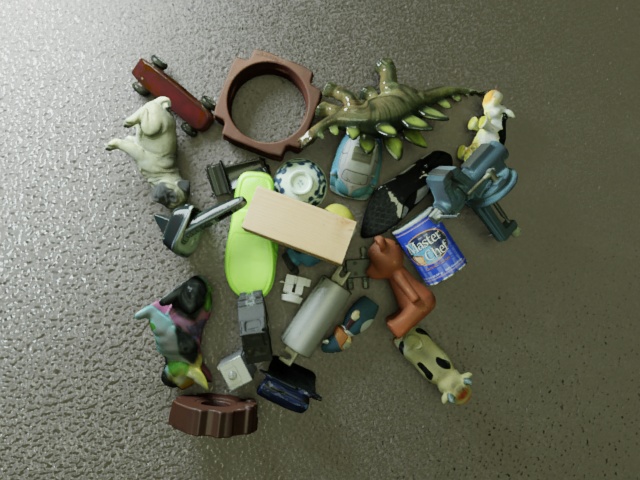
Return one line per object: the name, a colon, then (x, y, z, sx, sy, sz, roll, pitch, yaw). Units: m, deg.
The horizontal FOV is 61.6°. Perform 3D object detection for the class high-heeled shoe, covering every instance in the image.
high-heeled shoe: (0.191, -0.101, 1.194, 0.086, 0.145, 0.248, 50, 116, 11)

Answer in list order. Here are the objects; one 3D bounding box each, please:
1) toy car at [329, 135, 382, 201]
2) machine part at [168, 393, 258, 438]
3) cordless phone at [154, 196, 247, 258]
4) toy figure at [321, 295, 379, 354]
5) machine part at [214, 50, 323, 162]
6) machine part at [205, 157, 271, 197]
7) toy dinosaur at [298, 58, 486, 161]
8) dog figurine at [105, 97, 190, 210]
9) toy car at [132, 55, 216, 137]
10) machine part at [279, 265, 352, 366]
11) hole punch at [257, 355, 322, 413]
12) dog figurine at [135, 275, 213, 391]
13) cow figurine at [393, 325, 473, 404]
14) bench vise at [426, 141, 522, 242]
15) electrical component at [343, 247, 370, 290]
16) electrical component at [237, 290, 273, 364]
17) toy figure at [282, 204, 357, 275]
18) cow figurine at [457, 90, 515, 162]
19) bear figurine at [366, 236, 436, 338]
toy car: (0.086, -0.168, 1.155, 0.109, 0.103, 0.161, 17, 90, -4)
machine part: (-0.215, 0.352, 1.095, 0.179, 0.179, 0.056, 5, 85, -3)
cordless phone: (-0.233, -0.041, 1.112, 0.184, 0.146, 0.088, -25, 82, -3)
toy figure: (0.064, 0.190, 1.164, 0.154, 0.058, 0.064, -50, 129, -2)
machine part: (-0.111, -0.284, 1.153, 0.201, 0.087, 0.201, 20, 88, -2)
machine part: (-0.177, -0.144, 1.171, 0.139, 0.039, 0.084, -14, 85, -2)
toy dinosaur: (0.160, -0.274, 1.131, 0.471, 0.105, 0.199, -29, 70, -24)
dog figurine: (-0.318, -0.177, 1.122, 0.190, 0.121, 0.172, 44, 117, -7)
toy car: (-0.313, -0.310, 1.157, 0.202, 0.053, 0.089, 39, 108, -1)
machine part: (-0.008, 0.164, 1.158, 0.079, 0.079, 0.243, 33, 87, -3)
hole punch: (-0.075, 0.318, 1.138, 0.142, 0.116, 0.092, 28, 96, -2)
dog figurine: (-0.272, 0.207, 1.131, 0.191, 0.108, 0.219, -33, 96, -6)
cow figurine: (0.250, 0.269, 1.148, 0.085, 0.127, 0.195, -43, 89, 0)
bench vise: (0.338, -0.077, 1.120, 0.240, 0.129, 0.223, 48, 69, -21)
electrical component: (0.084, 0.063, 1.192, 0.063, 0.021, 0.094, -3, 90, -3)
electrical component: (-0.135, 0.189, 1.122, 0.058, 0.115, 0.134, -7, 133, -2)
toy figure: (-0.003, -0.004, 1.159, 0.180, 0.082, 0.089, -35, 93, -1)
cow figurine: (0.378, -0.237, 1.179, 0.098, 0.068, 0.167, 17, 103, -17)
bear figurine: (0.152, 0.092, 1.149, 0.132, 0.120, 0.196, -41, 88, 3)
